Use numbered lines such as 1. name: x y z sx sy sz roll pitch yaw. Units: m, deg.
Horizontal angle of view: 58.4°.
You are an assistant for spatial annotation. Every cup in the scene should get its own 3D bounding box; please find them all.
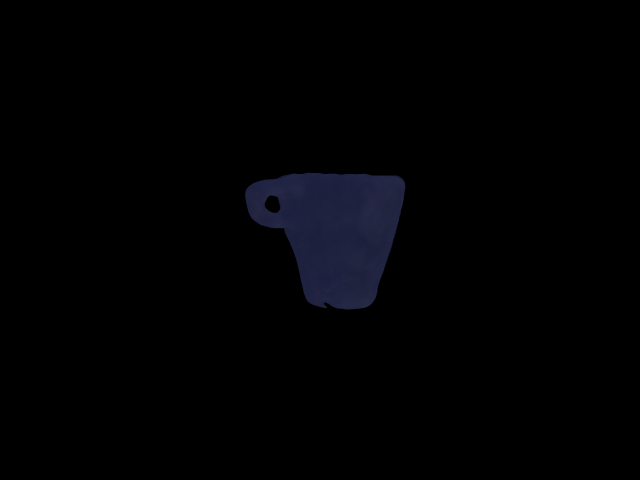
1. cup: 0.004 0.001 0.400 0.118 0.095 0.091 -3 6 -33
